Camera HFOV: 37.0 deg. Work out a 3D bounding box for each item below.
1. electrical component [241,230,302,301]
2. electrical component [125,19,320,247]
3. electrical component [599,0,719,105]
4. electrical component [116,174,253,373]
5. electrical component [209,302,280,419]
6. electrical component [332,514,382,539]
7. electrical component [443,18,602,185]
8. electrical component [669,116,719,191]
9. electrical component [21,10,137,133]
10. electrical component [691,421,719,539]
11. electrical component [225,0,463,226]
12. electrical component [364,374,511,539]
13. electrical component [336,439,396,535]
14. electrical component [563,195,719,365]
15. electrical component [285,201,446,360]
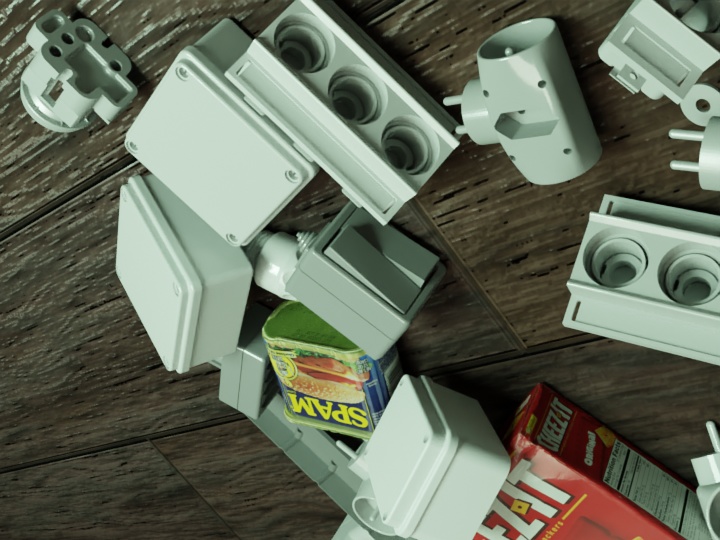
[{"bbox_3d":[-0.063,-0.008,0.768,0.062,0.043,0.043,25,139,18],"label":"electrical component"},{"bbox_3d":[-0.082,-0.085,0.695,0.109,0.056,0.109,43,141,-7],"label":"electrical component"},{"bbox_3d":[0.144,-0.113,0.490,0.042,0.081,0.064,39,164,-1],"label":"electrical component"},{"bbox_3d":[-0.130,0.000,0.782,0.108,0.056,0.108,56,149,27],"label":"electrical component"},{"bbox_3d":[-0.099,0.065,0.863,0.076,0.047,0.083,27,140,13],"label":"electrical component"},{"bbox_3d":[0.014,0.235,0.934,0.054,0.059,0.095,40,141,-2],"label":"electrical component"},{"bbox_3d":[0.082,-0.088,0.580,0.079,0.043,0.077,-3,127,39],"label":"electrical component"},{"bbox_3d":[0.192,-0.056,0.527,0.079,0.044,0.077,10,134,29],"label":"electrical component"},{"bbox_3d":[-0.198,-0.130,0.739,0.078,0.058,0.057,45,137,-10],"label":"electrical component"},{"bbox_3d":[0.231,0.132,0.669,0.043,0.077,0.079,-19,78,13],"label":"electrical component"},{"bbox_3d":[-0.011,-0.092,0.624,0.121,0.078,0.063,43,158,-7],"label":"electrical component"},{"bbox_3d":[0.049,0.128,0.729,0.057,0.113,0.078,23,102,-13],"label":"electrical component"},{"bbox_3d":[0.017,0.151,0.836,0.079,0.077,0.044,39,141,-2],"label":"electrical component"},{"bbox_3d":[0.182,0.012,0.581,0.121,0.078,0.063,14,165,26],"label":"electrical component"},{"bbox_3d":[0.000,0.000,0.713,0.096,0.061,0.061,37,141,0],"label":"electrical component"}]
